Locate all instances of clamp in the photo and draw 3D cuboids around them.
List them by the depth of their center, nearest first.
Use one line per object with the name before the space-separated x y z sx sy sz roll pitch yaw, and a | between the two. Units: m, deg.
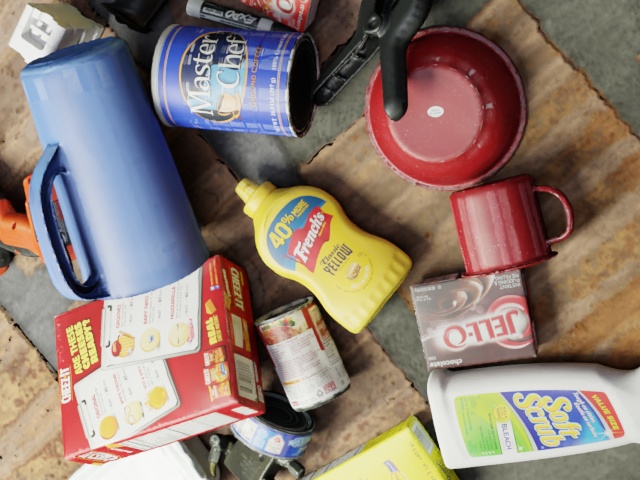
clamp | 0.065 -0.190 1.003 0.120 0.039 0.171 30 96 40

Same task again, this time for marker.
marker | -0.077 -0.222 1.080 0.121 0.020 0.020 18 106 13

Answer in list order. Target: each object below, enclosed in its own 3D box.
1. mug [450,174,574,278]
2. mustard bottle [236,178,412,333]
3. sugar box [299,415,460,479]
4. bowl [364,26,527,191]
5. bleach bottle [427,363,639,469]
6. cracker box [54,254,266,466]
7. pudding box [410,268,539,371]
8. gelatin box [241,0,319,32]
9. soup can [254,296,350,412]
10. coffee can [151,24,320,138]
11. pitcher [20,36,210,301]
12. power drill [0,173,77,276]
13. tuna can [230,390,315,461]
mug | 0.181 -0.017 1.006 0.117 0.093 0.081 -13 93 30
mustard bottle | -0.007 0.001 1.081 0.192 0.058 0.096 38 88 8
sugar box | 0.052 0.268 1.129 0.176 0.048 0.093 -35 90 19
bowl | 0.115 -0.123 1.023 0.162 0.055 0.162 3 102 16
bleach bottle | 0.238 0.158 1.041 0.251 0.068 0.102 -12 98 17
cracker box | -0.170 0.129 1.121 0.214 0.072 0.164 -21 63 21
pudding box | 0.154 0.076 1.061 0.114 0.039 0.090 -10 98 18
gelatin box | -0.035 -0.254 1.032 0.073 0.030 0.089 29 143 9
soup can | -0.017 0.118 1.107 0.069 0.068 0.102 -22 95 20
coffee can | -0.081 -0.157 1.050 0.140 0.102 0.103 7 103 15
pitcher | -0.212 -0.067 1.051 0.145 0.149 0.243 -17 109 -1
power drill | -0.337 -0.043 1.146 0.188 0.057 0.184 3 113 41
tuna can | -0.049 0.193 1.123 0.086 0.086 0.034 26 106 10
